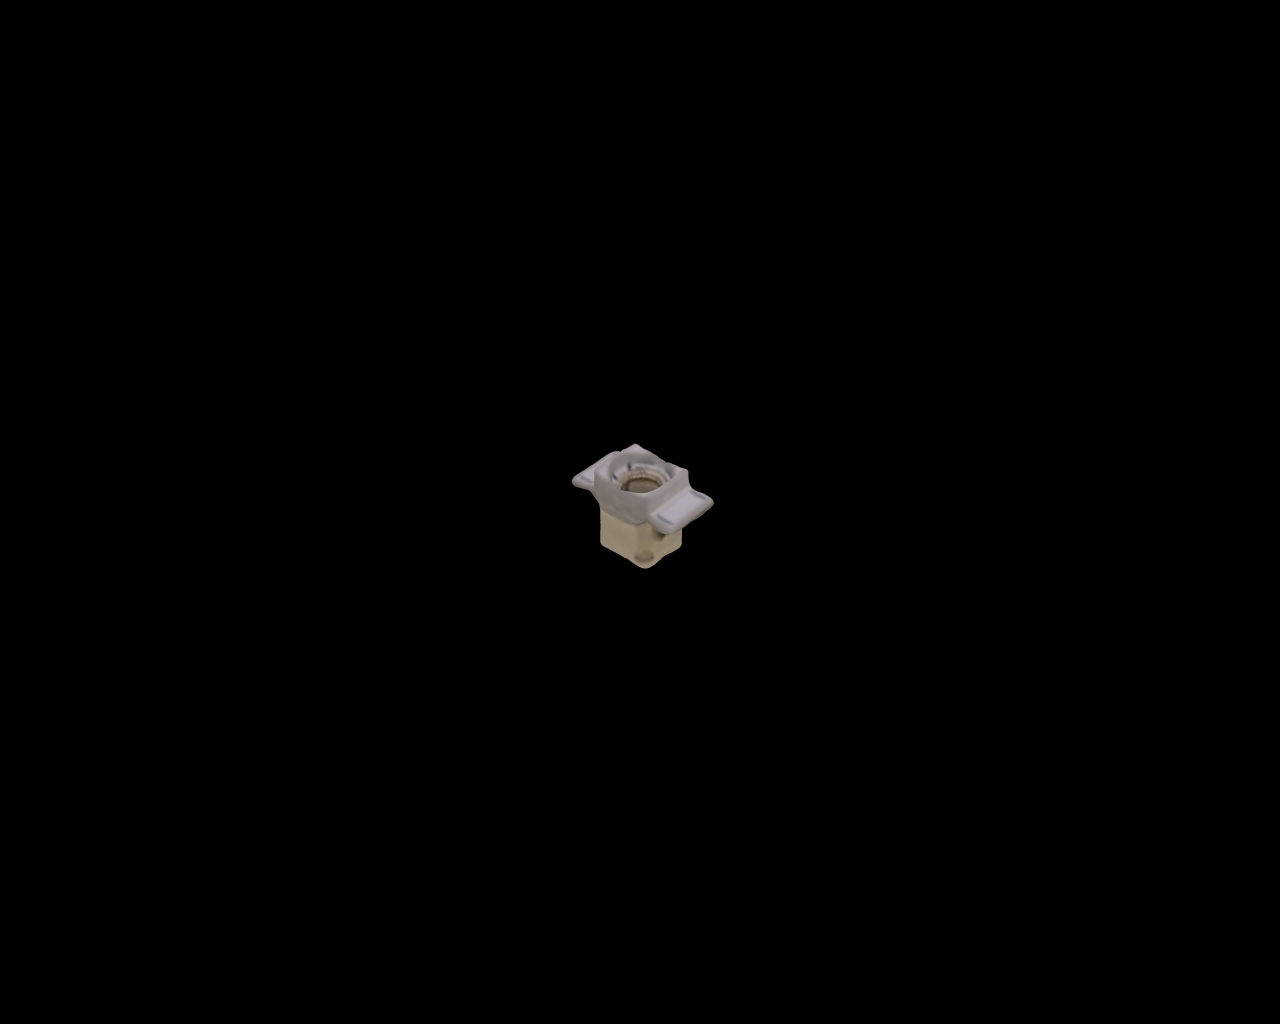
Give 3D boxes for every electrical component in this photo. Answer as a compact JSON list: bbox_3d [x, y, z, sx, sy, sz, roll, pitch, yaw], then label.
[{"bbox_3d":[0.001,-0.003,0.650,0.081,0.063,0.042,30,46,33],"label":"electrical component"}]
